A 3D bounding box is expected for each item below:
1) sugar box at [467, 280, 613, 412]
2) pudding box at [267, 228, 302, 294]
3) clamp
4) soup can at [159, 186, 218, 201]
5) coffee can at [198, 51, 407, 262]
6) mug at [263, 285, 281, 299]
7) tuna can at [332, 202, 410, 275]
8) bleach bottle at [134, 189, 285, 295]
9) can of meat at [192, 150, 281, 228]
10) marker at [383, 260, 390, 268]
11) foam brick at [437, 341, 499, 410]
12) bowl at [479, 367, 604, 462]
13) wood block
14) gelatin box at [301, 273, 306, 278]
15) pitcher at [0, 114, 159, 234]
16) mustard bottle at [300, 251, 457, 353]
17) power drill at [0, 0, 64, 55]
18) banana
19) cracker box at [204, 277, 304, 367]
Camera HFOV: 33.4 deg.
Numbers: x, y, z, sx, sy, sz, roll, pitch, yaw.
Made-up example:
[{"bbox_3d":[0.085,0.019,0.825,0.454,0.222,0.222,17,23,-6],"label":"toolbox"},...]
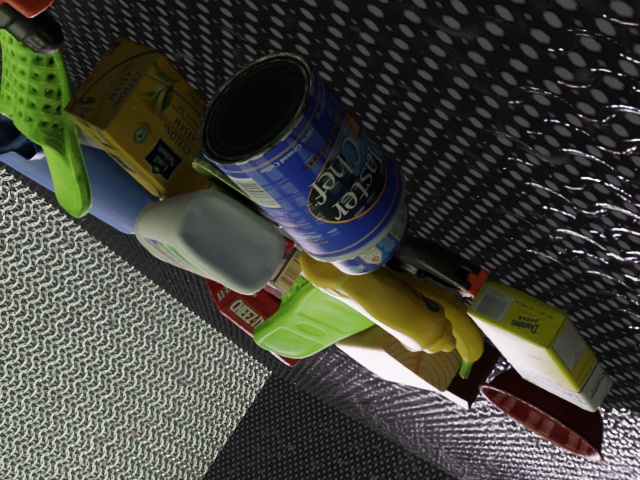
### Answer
[{"bbox_3d":[0.217,0.106,1.039,0.093,0.048,0.176,25,165,39],"label":"sugar box"},{"bbox_3d":[-0.045,-0.014,1.096,0.090,0.113,0.039,28,171,30],"label":"pudding box"},{"bbox_3d":[0.098,0.020,1.037,0.172,0.039,0.120,30,179,39],"label":"clamp"},{"bbox_3d":[-0.146,-0.050,1.352,0.102,0.068,0.068,29,168,26],"label":"soup can"},{"bbox_3d":[-0.011,-0.061,0.822,0.103,0.102,0.140,22,164,46],"label":"coffee can"},{"bbox_3d":[-0.036,0.030,1.353,0.081,0.093,0.117,33,151,-19],"label":"mug"},{"bbox_3d":[0.036,-0.013,0.941,0.033,0.086,0.086,40,168,-37],"label":"tuna can"},{"bbox_3d":[-0.121,0.000,1.034,0.102,0.068,0.251,36,168,-17],"label":"bleach bottle"},{"bbox_3d":[-0.049,-0.072,0.934,0.102,0.084,0.057,34,170,0],"label":"can of meat"},{"bbox_3d":[0.070,0.019,1.155,0.020,0.020,0.121,23,164,45],"label":"marker"},{"bbox_3d":[0.177,0.158,1.294,0.053,0.078,0.051,30,167,18],"label":"foam brick"},{"bbox_3d":[0.266,0.190,1.231,0.162,0.055,0.162,33,169,7],"label":"bowl"},{"bbox_3d":[0.102,0.118,1.305,0.090,0.091,0.206,36,169,-10],"label":"wood block"},{"bbox_3d":[-0.008,0.001,1.159,0.089,0.073,0.030,34,169,-1],"label":"gelatin box"},{"bbox_3d":[-0.324,-0.117,1.469,0.145,0.149,0.242,-1,150,45],"label":"pitcher"},{"bbox_3d":[0.071,0.064,1.075,0.191,0.058,0.096,36,178,-31],"label":"mustard bottle"},{"bbox_3d":[-0.300,-0.241,0.995,0.184,0.057,0.188,39,168,-26],"label":"power drill"},{"bbox_3d":[0.115,0.078,1.159,0.197,0.070,0.037,39,-170,-18],"label":"banana"},{"bbox_3d":[-0.099,0.063,1.515,0.164,0.072,0.214,42,-171,-36],"label":"cracker box"}]
